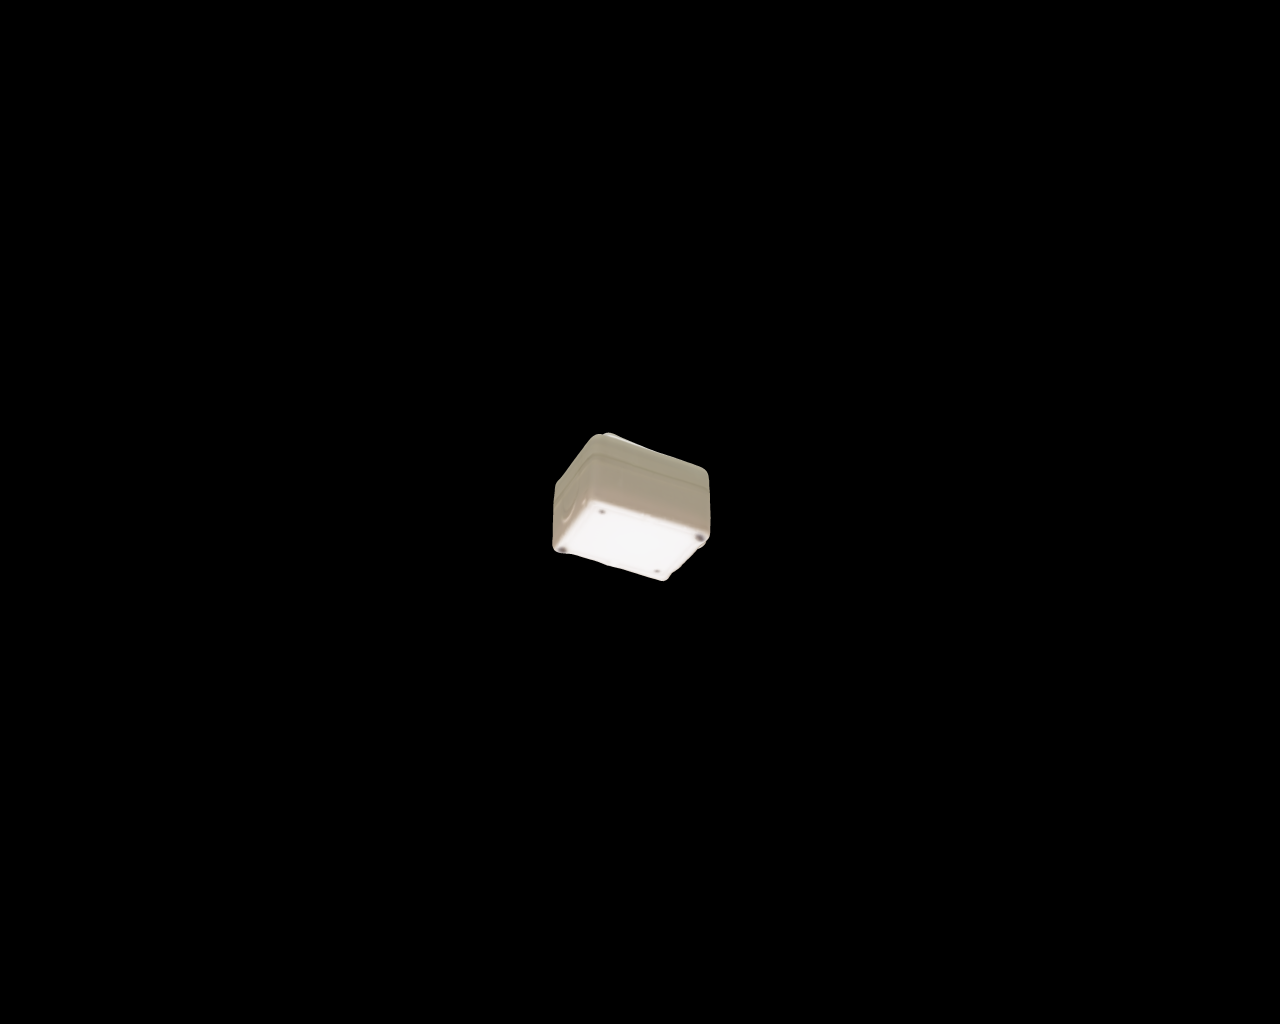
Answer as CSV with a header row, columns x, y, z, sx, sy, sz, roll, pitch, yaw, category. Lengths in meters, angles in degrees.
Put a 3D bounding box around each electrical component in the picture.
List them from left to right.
x,y,z,sx,sy,sz,roll,pitch,yaw,category
0.001,-0.003,0.650,0.096,0.061,0.061,17,-40,-22,electrical component
